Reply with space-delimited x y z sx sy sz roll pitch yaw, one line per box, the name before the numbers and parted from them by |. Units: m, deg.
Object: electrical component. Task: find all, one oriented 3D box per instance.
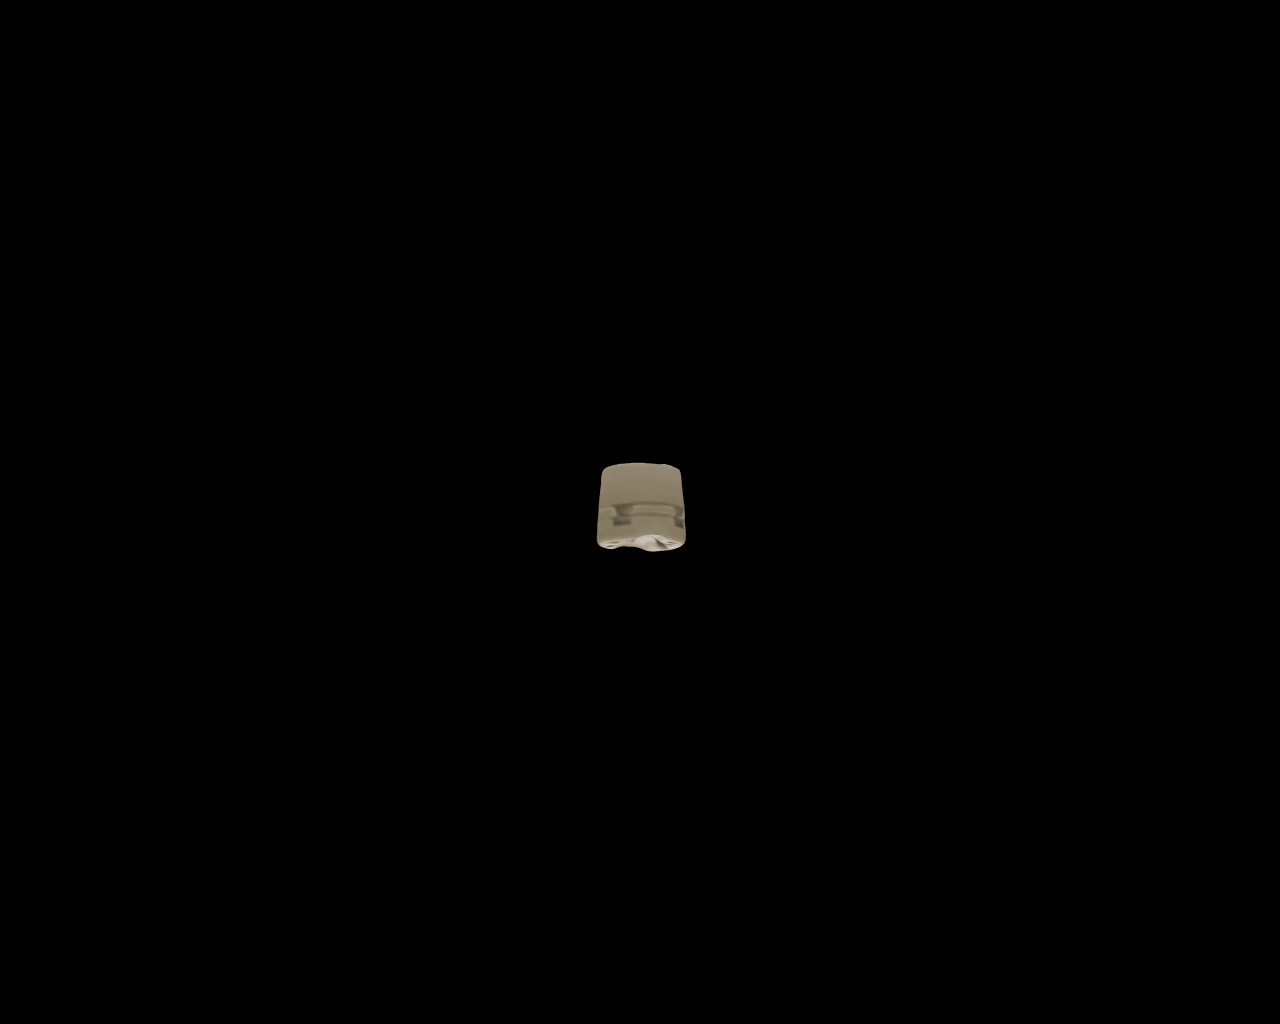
electrical component | 0.001 -0.003 0.650 0.055 0.047 0.055 0 -11 0
